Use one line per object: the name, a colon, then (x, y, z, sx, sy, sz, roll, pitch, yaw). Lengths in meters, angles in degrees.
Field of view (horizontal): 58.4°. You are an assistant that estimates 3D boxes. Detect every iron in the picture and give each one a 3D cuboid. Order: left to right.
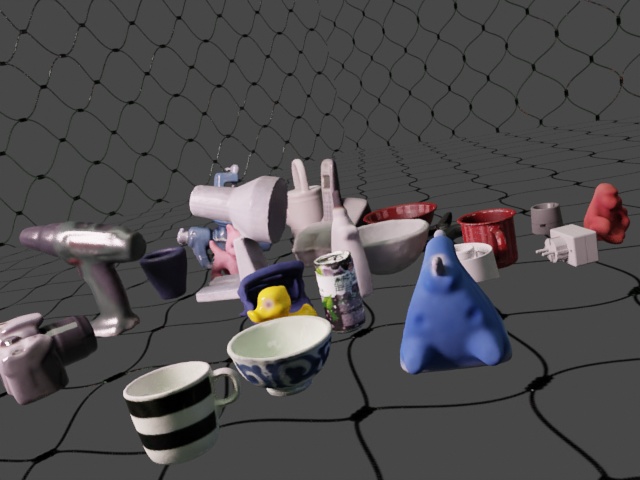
iron: (0.148, 0.055, 0.674, 0.118, 0.141, 0.258, -9, 13, 13)

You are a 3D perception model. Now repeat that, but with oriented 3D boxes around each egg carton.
egg carton: (0.011, 0.004, 1.191, 0.107, 0.069, 0.150, -8, 14, 20)

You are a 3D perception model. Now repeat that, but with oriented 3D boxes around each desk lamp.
desk lamp: (-0.146, -0.006, 1.054, 0.202, 0.214, 0.118, -8, 13, 16)

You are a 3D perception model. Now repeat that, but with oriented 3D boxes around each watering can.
watering can: (-0.047, -0.105, 1.436, 0.173, 0.194, 0.100, -20, 15, -31)

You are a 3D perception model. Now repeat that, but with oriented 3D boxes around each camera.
camera: (-0.404, 0.157, 0.846, 0.137, 0.101, 0.142, -21, 16, -35)

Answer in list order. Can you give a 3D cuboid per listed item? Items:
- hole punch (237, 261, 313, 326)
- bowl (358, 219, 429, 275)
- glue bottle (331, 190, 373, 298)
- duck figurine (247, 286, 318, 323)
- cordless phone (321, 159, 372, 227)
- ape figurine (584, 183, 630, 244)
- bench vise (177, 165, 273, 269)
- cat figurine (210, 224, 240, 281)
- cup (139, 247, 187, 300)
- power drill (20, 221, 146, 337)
hole punch: (-0.078, 0.077, 0.910, 0.109, 0.091, 0.101, -17, 13, -18)
bowl: (0.116, 0.018, 1.018, 0.167, 0.075, 0.167, -12, 13, 3)
glue bottle: (0.043, 0.005, 0.921, 0.037, 0.173, 0.078, -18, 14, -23)
duck figurine: (-0.053, 0.103, 0.781, 0.105, 0.086, 0.077, -20, 15, -32)
cordless phone: (0.048, -0.096, 1.329, 0.094, 0.185, 0.147, -20, 15, -31)
ape figurine: (0.464, -0.046, 0.928, 0.078, 0.092, 0.076, -15, 13, -14)
bench vise: (-0.224, -0.052, 1.317, 0.208, 0.220, 0.121, -20, 15, -31)
cat figurine: (-0.176, 0.022, 1.180, 0.127, 0.118, 0.067, -4, 15, 33)
cup: (-0.302, 0.067, 1.158, 0.091, 0.095, 0.118, -10, 13, 8)
power drill: (-0.403, 0.064, 1.005, 0.229, 0.208, 0.076, -9, 13, 15)
